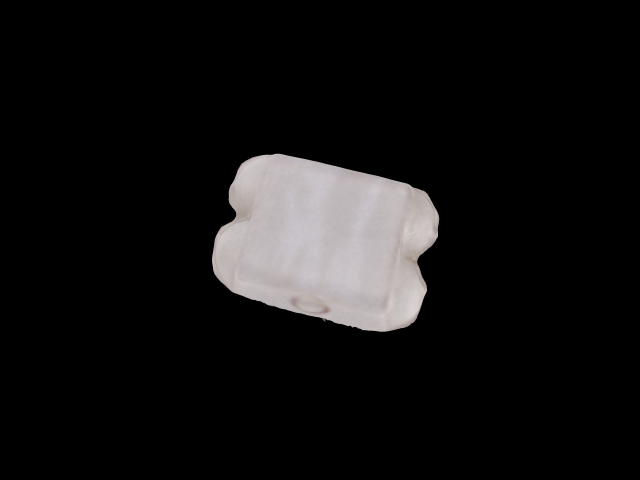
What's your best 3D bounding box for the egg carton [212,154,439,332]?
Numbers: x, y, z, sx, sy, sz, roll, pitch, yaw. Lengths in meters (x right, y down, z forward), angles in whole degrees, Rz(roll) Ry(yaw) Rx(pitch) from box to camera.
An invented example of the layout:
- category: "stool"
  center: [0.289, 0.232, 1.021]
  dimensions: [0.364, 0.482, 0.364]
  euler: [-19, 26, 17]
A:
- category: "egg carton"
  center: [0.004, 0.001, 0.400]
  dimensions: [0.150, 0.069, 0.107]
  euler: [13, 74, 4]
